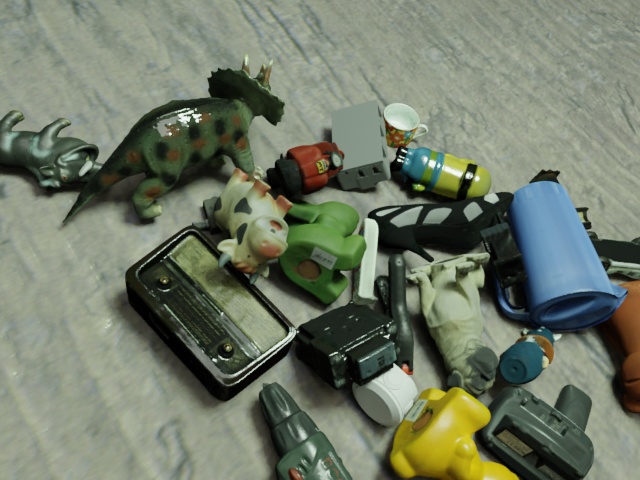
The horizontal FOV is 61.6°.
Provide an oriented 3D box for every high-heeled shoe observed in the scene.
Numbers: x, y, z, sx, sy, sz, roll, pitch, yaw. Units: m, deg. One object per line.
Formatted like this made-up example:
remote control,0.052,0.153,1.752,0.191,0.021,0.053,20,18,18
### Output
high-heeled shoe,0.207,-0.047,0.928,0.249,0.086,0.145,-30,54,-25

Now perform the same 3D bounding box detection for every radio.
radio,-0.156,0.100,0.747,0.230,0.073,0.131,42,57,16

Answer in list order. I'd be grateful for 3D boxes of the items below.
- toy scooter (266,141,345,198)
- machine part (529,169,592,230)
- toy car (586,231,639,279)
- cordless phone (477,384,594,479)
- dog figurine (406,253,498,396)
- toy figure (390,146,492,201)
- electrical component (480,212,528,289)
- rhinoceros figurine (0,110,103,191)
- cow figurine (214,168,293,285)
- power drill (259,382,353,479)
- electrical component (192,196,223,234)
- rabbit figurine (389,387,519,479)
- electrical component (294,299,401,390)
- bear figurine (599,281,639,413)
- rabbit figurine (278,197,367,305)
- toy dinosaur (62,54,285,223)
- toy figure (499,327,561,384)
toy scooter,-0.011,-0.119,0.869,0.135,0.184,0.075,-19,101,-11
machine part,0.463,-0.074,1.037,0.084,0.039,0.139,-13,62,-12
toy car,0.538,0.031,0.974,0.202,0.056,0.073,5,50,-12
cordless phone,0.324,0.252,0.772,0.147,0.088,0.184,36,45,13
dog figurine,0.218,0.125,0.827,0.172,0.121,0.190,-19,94,-55
toy figure,0.219,-0.117,0.975,0.180,0.082,0.089,20,24,-3
electrical component,0.290,0.009,0.865,0.048,0.074,0.119,-21,47,13
rhinoceros figurine,-0.421,-0.131,0.838,0.190,0.073,0.112,15,53,-3
cow figurine,-0.102,-0.021,0.768,0.085,0.195,0.127,33,92,-32
power drill,-0.059,0.311,0.634,0.207,0.086,0.232,-32,71,-37
electrical component,-0.164,-0.043,0.872,0.094,0.021,0.063,-13,61,-20
rabbit figurine,0.182,0.293,0.681,0.173,0.122,0.162,43,58,-7
electrical component,0.041,0.142,0.736,0.115,0.058,0.134,-26,24,-26
bear figurine,0.522,0.164,0.843,0.132,0.120,0.196,1,58,-17
rabbit figurine,-0.002,-0.003,0.850,0.159,0.121,0.170,20,36,9
toy dinosaur,-0.206,-0.157,0.826,0.405,0.192,0.131,-30,52,-31
toy figure,0.316,0.171,0.811,0.064,0.057,0.154,36,28,28
